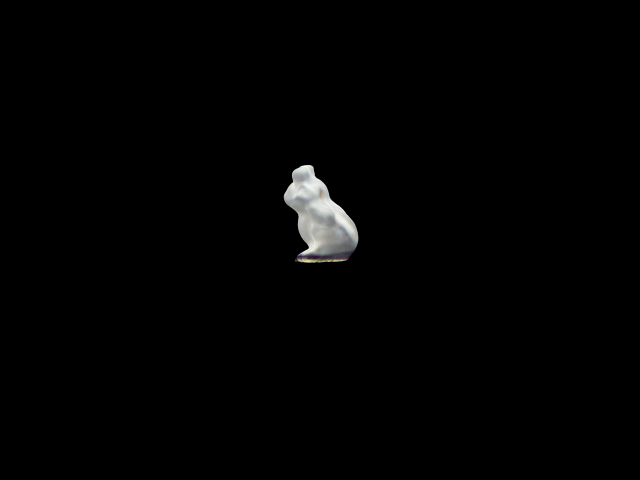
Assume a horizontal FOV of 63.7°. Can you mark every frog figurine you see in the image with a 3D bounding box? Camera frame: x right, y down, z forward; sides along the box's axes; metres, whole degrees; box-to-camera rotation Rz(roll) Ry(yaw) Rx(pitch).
[{"bbox_3d":[0.003,-0.043,0.850,0.122,0.160,0.137,0,-2,11],"label":"frog figurine"}]
